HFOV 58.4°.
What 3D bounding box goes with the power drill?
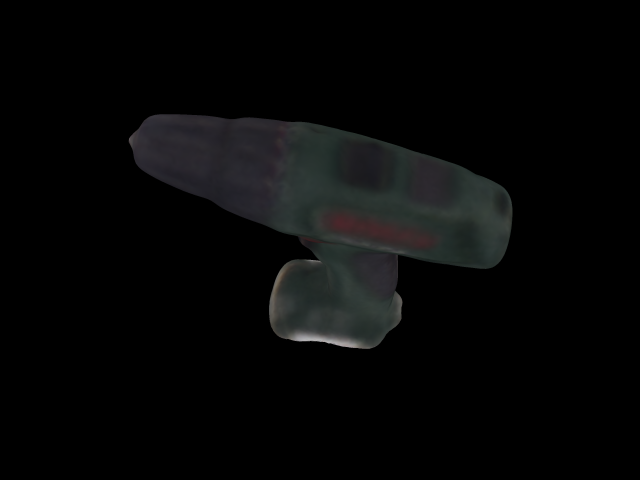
[{"bbox_3d":[0.004,0.001,0.400,0.229,0.208,0.075,5,59,3],"label":"power drill"}]
